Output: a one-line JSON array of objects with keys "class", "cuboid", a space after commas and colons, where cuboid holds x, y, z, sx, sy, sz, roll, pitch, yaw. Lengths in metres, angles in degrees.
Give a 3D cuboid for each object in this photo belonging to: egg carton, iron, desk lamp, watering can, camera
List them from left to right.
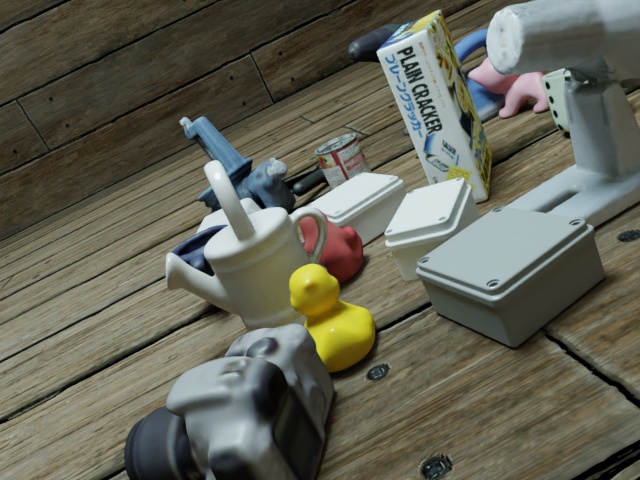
[{"class": "camera", "cuboid": [-0.074, 0.133, 0.434, 0.136, 0.101, 0.143, -18, 21, 21]}, {"class": "egg carton", "cuboid": [-0.140, -0.009, 0.914, 0.107, 0.069, 0.150, -24, 20, 8]}, {"class": "watering can", "cuboid": [-0.080, 0.009, 0.612, 0.173, 0.194, 0.100, -36, 22, -24]}, {"class": "iron", "cuboid": [0.268, -0.289, 1.004, 0.259, 0.142, 0.118, -33, 21, -19]}, {"class": "desk lamp", "cuboid": [0.254, -0.140, 0.542, 0.203, 0.214, 0.117, -30, 20, -9]}]

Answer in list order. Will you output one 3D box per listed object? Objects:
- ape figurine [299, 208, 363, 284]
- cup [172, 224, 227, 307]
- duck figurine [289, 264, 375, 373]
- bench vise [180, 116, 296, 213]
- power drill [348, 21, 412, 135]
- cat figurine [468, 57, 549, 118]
[{"class": "ape figurine", "cuboid": [0.006, 0.002, 0.673, 0.077, 0.092, 0.076, -23, 20, 8]}, {"class": "cup", "cuboid": [-0.134, 0.044, 0.739, 0.091, 0.095, 0.117, -26, 20, 2]}, {"class": "duck figurine", "cuboid": [0.003, 0.065, 0.531, 0.077, 0.086, 0.104, -27, 20, -2]}, {"class": "bench vise", "cuboid": [-0.145, -0.132, 1.005, 0.207, 0.220, 0.121, -16, 22, 25]}, {"class": "power drill", "cuboid": [0.168, -0.316, 1.096, 0.230, 0.209, 0.075, -40, 24, -33]}, {"class": "cat figurine", "cuboid": [0.311, -0.264, 0.923, 0.067, 0.118, 0.127, -40, 24, -33]}]
